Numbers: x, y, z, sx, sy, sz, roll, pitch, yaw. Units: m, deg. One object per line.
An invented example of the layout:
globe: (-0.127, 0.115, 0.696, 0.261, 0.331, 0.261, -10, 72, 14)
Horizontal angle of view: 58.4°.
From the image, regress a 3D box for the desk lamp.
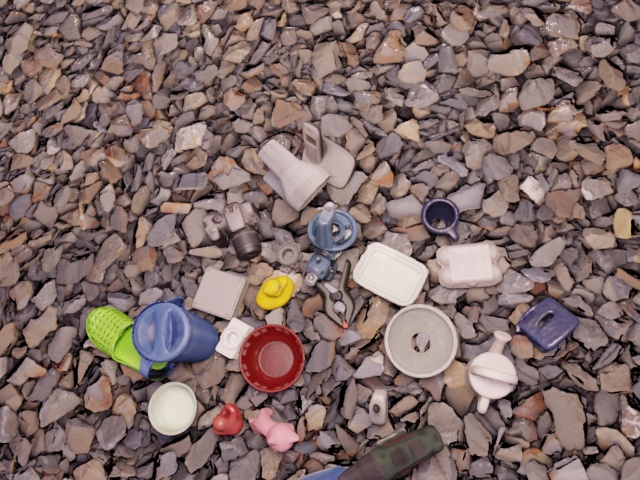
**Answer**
desk lamp: (-0.068, -0.154, 1.415, 0.203, 0.214, 0.118, 41, 84, 17)

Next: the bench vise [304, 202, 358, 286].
bench vise: (0.024, 0.006, 1.355, 0.121, 0.220, 0.207, 4, 75, 10)

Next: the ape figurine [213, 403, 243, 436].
ape figurine: (-0.223, 0.427, 1.343, 0.078, 0.092, 0.076, -43, 73, -4)

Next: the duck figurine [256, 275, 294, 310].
duck figurine: (-0.117, 0.125, 1.413, 0.104, 0.086, 0.077, -38, 73, -3)

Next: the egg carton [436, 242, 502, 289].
egg carton: (0.356, 0.062, 1.369, 0.150, 0.069, 0.107, -6, 74, 7)

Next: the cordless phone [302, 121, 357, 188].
cordless phone: (0.017, -0.219, 1.435, 0.147, 0.185, 0.094, 31, 81, 15)

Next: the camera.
camera: (-0.214, -0.016, 1.459, 0.143, 0.101, 0.136, -23, 73, 2)

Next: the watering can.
watering can: (0.371, 0.286, 1.240, 0.101, 0.194, 0.173, -6, 74, 7)

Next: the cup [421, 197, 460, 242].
cup: (0.298, -0.037, 1.391, 0.091, 0.095, 0.117, -33, 73, -1)

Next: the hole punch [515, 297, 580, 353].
hole punch: (0.513, 0.192, 1.299, 0.109, 0.091, 0.101, -42, 73, -4)

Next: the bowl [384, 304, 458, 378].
bowl: (0.234, 0.238, 1.336, 0.167, 0.075, 0.167, -2, 75, 8)

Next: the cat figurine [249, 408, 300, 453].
cat figurine: (-0.107, 0.440, 1.309, 0.127, 0.118, 0.067, 27, 80, 15)

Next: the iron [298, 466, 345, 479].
iron: (-0.031, 0.583, 1.246, 0.258, 0.141, 0.118, -19, 73, 3)

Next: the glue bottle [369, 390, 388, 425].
glue bottle: (0.128, 0.370, 1.264, 0.037, 0.173, 0.078, 3, 75, 10)

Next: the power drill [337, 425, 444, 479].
power drill: (0.151, 0.464, 1.217, 0.229, 0.208, 0.075, -27, 72, 1)
